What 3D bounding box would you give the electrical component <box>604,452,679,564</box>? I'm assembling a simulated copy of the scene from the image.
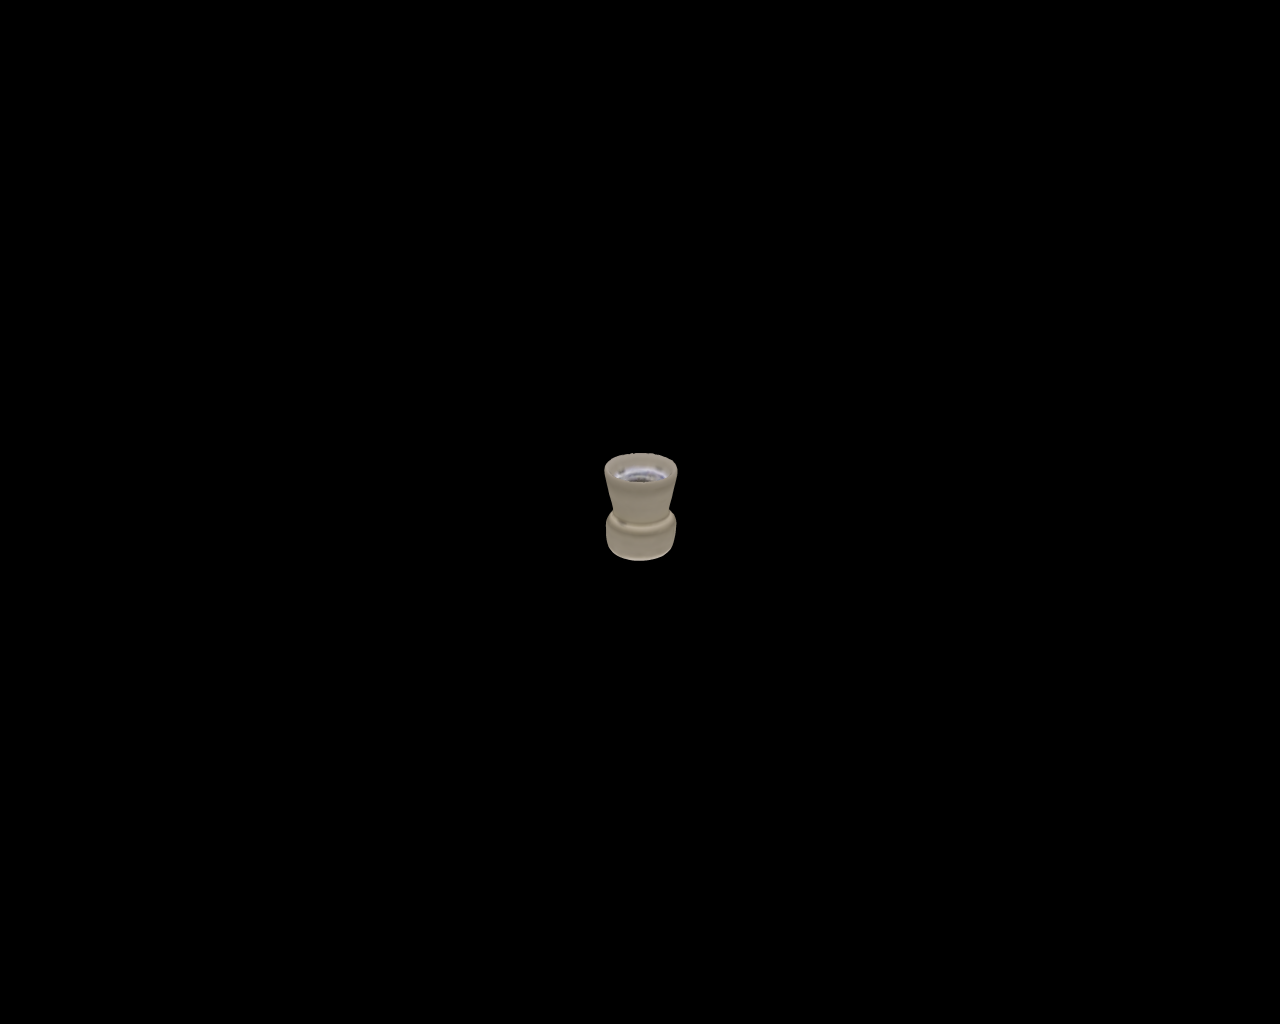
[{"bbox_3d":[0.001,-0.003,0.650,0.045,0.055,0.045,0,27,0],"label":"electrical component"}]
